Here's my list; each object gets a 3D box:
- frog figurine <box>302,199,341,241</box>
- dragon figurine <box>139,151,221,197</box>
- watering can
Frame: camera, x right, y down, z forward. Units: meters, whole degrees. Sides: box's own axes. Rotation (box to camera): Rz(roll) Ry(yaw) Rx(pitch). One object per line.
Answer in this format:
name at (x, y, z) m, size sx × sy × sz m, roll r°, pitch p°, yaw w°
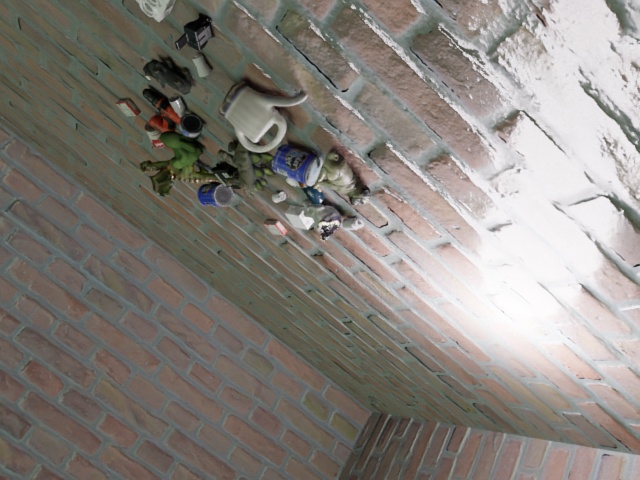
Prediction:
frog figurine at (0.006, -0.098, 1.943) m, size 0.135 × 0.122 × 0.163 m, roll 46°, pitch -166°, yaw -54°
dragon figurine at (-0.603, -0.264, 2.201) m, size 0.413 × 0.247 × 0.119 m, roll 28°, pitch 148°, yaw 18°
watering can at (-0.189, -0.411, 1.618) m, size 0.223 × 0.106 × 0.342 m, roll 40°, pitch 140°, yaw -8°
